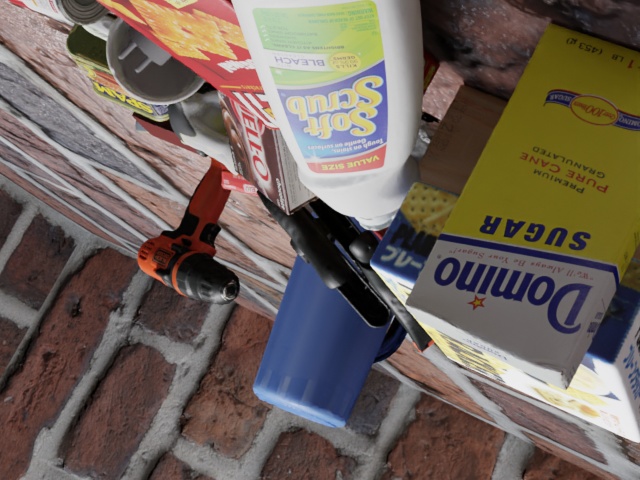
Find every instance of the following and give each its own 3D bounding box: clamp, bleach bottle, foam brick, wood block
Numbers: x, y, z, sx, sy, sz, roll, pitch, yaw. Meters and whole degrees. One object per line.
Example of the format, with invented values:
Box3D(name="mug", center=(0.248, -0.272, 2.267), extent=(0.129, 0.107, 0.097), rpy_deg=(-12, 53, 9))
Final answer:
Box3D(name="clamp", center=(-0.006, 0.001, 0.937), extent=(0.172, 0.039, 0.120), rpy_deg=(47, 176, 24))
Box3D(name="clamp", center=(0.061, 0.037, 1.036), extent=(0.210, 0.036, 0.165), rpy_deg=(53, 179, -23))
Box3D(name="bleach bottle", center=(0.021, -0.086, 0.617), extent=(0.103, 0.068, 0.251), rpy_deg=(2, 147, 15))
Box3D(name="foam brick", center=(-0.148, -0.130, 1.129), extent=(0.078, 0.053, 0.051), rpy_deg=(24, 170, 25))
Box3D(name="wood block", center=(0.173, -0.016, 0.721), extent=(0.206, 0.090, 0.090), rpy_deg=(25, 169, 20))

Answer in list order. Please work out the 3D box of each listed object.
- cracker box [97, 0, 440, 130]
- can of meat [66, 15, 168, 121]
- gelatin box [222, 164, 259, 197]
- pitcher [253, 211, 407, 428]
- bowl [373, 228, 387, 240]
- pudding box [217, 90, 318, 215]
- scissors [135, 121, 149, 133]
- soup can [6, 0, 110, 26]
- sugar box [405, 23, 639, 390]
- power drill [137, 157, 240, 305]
Box3D(name="cracker box", center=(-0.051, -0.148, 0.709), extent=(0.213, 0.072, 0.164), rpy_deg=(34, 168, -36))
Box3D(name="can of meat", center=(-0.185, -0.168, 1.029), extent=(0.102, 0.057, 0.084), rpy_deg=(25, 167, 17))
Box3D(name="gelatin box", center=(-0.047, -0.067, 1.114), extent=(0.089, 0.030, 0.073), rpy_deg=(-12, -163, -36))
Box3D(name="pitcher", center=(0.027, 0.077, 1.161), extent=(0.149, 0.243, 0.145), rpy_deg=(20, 168, 7))
Box3D(name="bowl", center=(0.108, 0.016, 0.966), extent=(0.162, 0.055, 0.162), rpy_deg=(47, -179, -2))
Box3D(name="pudding box", center=(-0.045, -0.090, 0.901), extent=(0.090, 0.039, 0.113), rpy_deg=(41, 152, 43))
Box3D(name="scissors", center=(-0.108, -0.116, 1.184), extent=(0.202, 0.016, 0.096), rpy_deg=(9, -172, 19))
Box3D(name="soup can", center=(-0.217, -0.214, 0.843), extent=(0.102, 0.068, 0.068), rpy_deg=(23, 169, 30))
Box3D(name="sugar box", center=(0.126, -0.020, 0.569), extent=(0.093, 0.176, 0.048), rpy_deg=(24, 170, 23))
Box3D(name="power drill", center=(-0.114, -0.023, 1.194), extent=(0.057, 0.187, 0.185), rpy_deg=(38, 168, -38))
